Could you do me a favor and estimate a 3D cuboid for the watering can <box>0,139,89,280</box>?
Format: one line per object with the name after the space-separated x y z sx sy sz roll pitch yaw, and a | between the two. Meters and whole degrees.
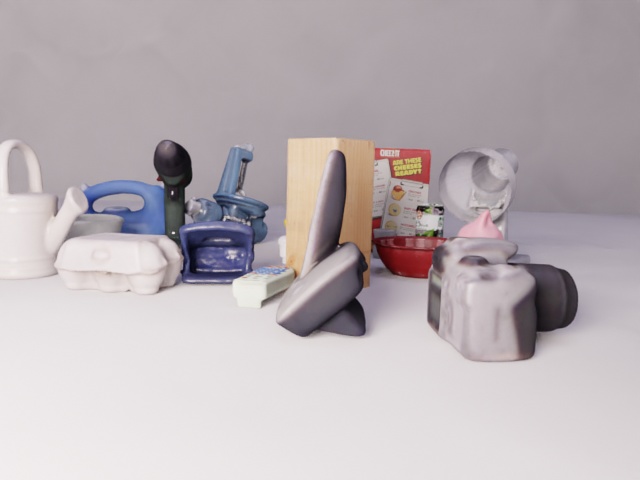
-0.422 -0.046 0.825 0.173 0.194 0.100 0 7 -15 | watering can

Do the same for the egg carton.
-0.263 0.029 0.755 0.150 0.069 0.107 3 7 10 | egg carton

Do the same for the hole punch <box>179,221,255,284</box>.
-0.148 0.015 0.819 0.109 0.091 0.101 1 7 -9 | hole punch

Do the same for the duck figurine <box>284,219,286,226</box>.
-0.028 -0.018 1.152 0.104 0.086 0.077 1 7 -8 | duck figurine

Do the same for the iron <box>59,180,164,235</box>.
-0.417 -0.057 1.153 0.259 0.141 0.118 0 7 -16 | iron

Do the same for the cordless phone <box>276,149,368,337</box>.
0.004 -0.002 0.589 0.094 0.185 0.147 1 7 -3 | cordless phone

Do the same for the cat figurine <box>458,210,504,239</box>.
0.202 0.018 0.762 0.067 0.118 0.128 8 9 43 | cat figurine

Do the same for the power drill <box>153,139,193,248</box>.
-0.271 -0.077 1.065 0.076 0.208 0.229 0 7 -10 | power drill

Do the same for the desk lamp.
0.287 -0.053 0.978 0.117 0.213 0.204 6 8 33 | desk lamp

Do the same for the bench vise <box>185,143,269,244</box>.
-0.181 -0.094 1.189 0.121 0.220 0.208 4 7 20 | bench vise

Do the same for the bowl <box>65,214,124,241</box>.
-0.419 -0.003 0.971 0.167 0.075 0.167 2 7 0 | bowl

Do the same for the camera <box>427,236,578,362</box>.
0.183 0.050 0.559 0.137 0.101 0.143 1 7 -4 | camera
